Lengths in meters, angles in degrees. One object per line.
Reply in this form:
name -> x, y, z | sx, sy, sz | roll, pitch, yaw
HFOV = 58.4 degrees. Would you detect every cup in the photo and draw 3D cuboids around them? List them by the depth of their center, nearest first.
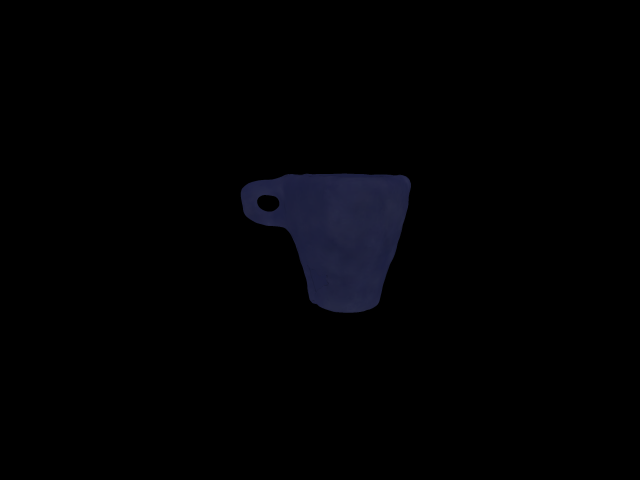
cup -> 0.004, 0.001, 0.400 | 0.117, 0.095, 0.091 | 0, 7, 0
